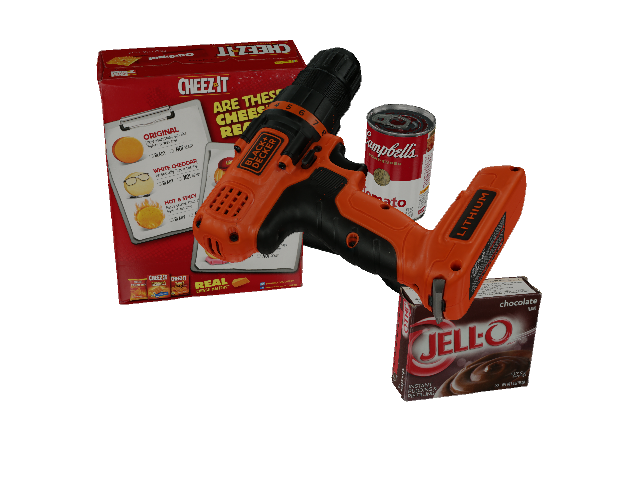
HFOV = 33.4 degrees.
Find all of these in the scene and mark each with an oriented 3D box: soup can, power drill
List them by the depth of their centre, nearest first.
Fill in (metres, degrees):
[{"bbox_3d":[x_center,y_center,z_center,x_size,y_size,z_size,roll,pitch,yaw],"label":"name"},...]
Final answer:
[{"bbox_3d":[0.034,-0.039,0.700,0.188,0.184,0.057,21,-28,22],"label":"power drill"},{"bbox_3d":[0.076,-0.076,1.064,0.068,0.102,0.068,2,32,-1],"label":"soup can"}]

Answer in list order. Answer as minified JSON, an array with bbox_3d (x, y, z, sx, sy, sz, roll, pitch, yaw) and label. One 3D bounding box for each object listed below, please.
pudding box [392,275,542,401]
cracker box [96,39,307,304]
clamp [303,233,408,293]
[{"bbox_3d":[0.117,0.078,0.867,0.113,0.090,0.039,-6,29,-16],"label":"pudding box"},{"bbox_3d":[-0.097,-0.056,0.900,0.164,0.214,0.072,-5,34,-11],"label":"cracker box"},{"bbox_3d":[0.077,0.015,1.244,0.164,0.036,0.210,-22,52,-40],"label":"clamp"}]
